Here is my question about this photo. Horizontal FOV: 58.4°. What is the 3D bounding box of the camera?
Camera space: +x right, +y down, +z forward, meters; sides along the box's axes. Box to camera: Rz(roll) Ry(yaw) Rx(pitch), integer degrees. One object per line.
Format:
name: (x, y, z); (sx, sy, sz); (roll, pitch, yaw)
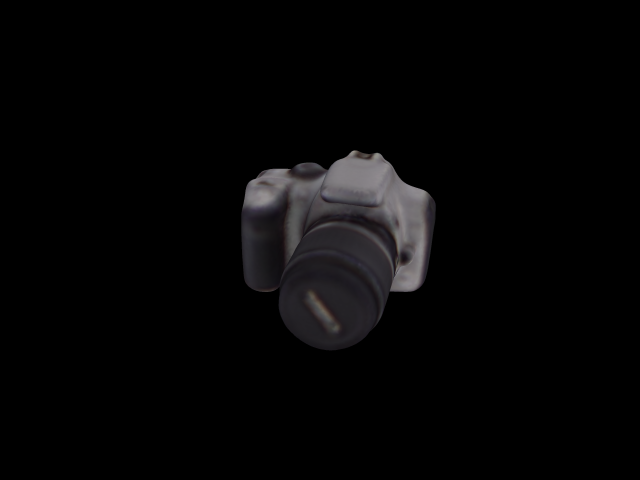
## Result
camera: (0.004, 0.001, 0.400); (0.143, 0.101, 0.137); (8, 31, 13)
